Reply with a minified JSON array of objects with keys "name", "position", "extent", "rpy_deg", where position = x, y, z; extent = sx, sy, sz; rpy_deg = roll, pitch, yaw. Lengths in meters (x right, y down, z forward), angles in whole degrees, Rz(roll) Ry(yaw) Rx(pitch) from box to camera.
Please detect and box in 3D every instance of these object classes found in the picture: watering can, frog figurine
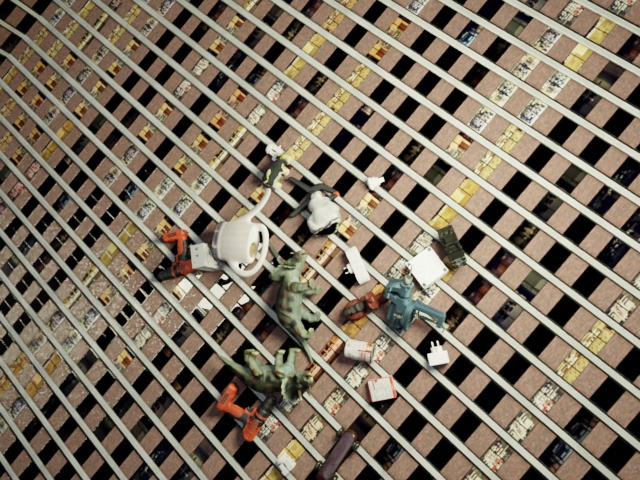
[{"name":"watering can","position":[-0.296,-0.033,1.977],"extent":[0.224,0.350,0.103],"rpy_deg":[4,-10,18]},{"name":"frog figurine","position":[0.006,-0.098,1.943],"extent":[0.136,0.162,0.122],"rpy_deg":[-40,-31,21]}]
